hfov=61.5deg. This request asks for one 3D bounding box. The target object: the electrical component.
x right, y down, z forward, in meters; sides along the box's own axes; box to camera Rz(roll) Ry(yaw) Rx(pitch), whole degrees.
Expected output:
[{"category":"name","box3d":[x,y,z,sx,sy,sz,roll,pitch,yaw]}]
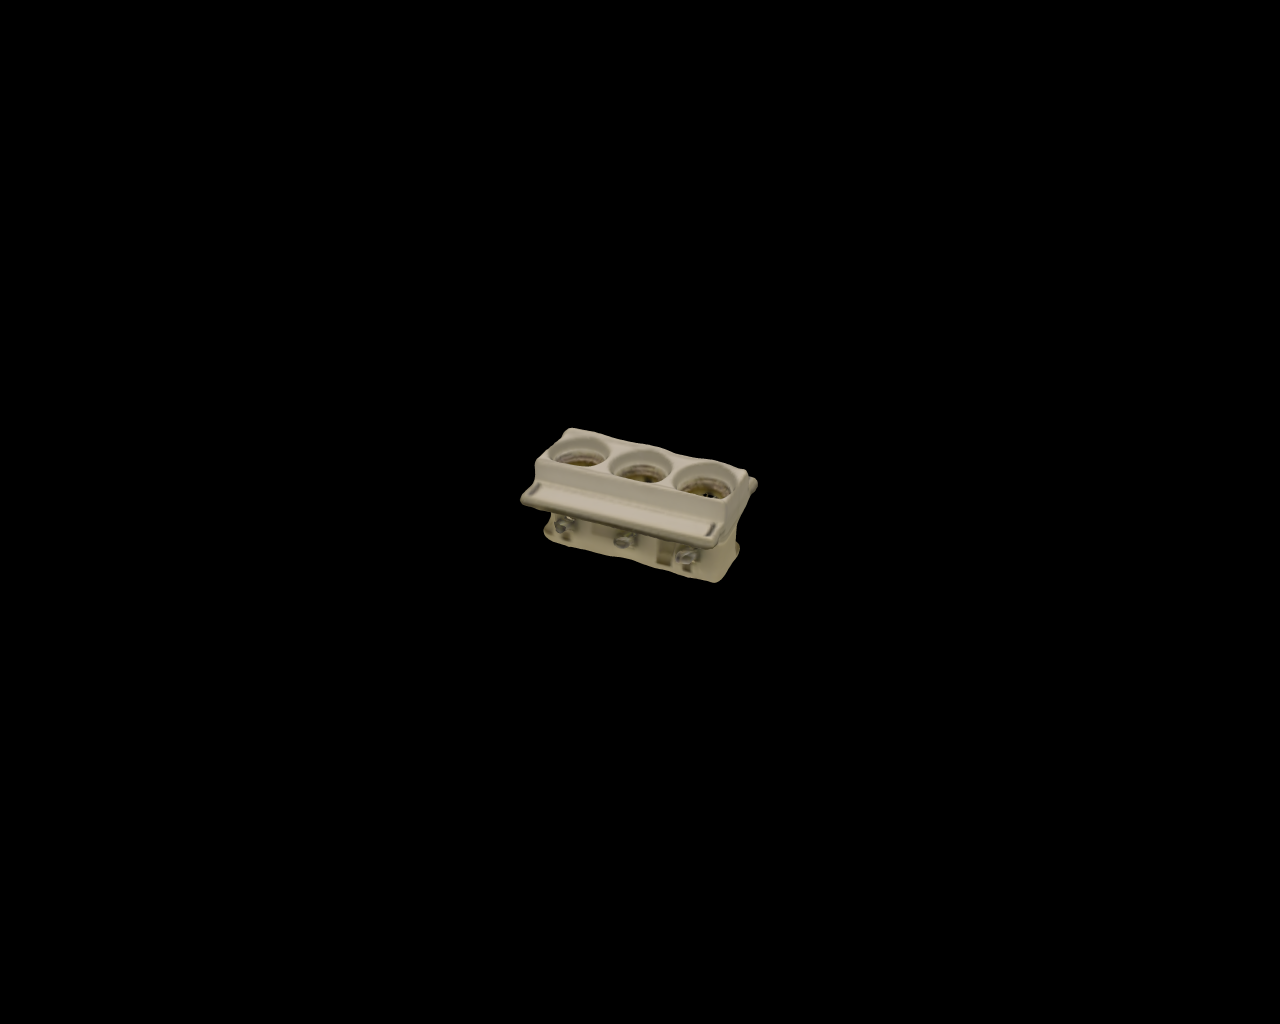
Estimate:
[{"category":"electrical component","box3d":[0.001,-0.003,0.650,0.121,0.063,0.079,14,36,20]}]
